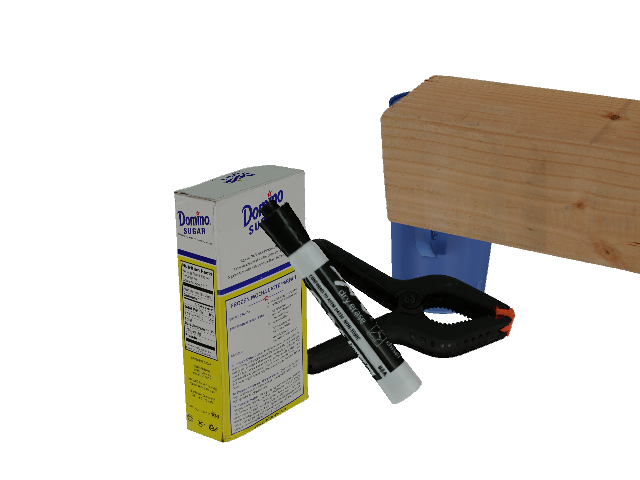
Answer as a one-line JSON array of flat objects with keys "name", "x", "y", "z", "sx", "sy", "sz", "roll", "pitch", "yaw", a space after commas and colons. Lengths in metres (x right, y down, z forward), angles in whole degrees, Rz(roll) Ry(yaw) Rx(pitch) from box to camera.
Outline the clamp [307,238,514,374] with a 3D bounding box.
[{"name": "clamp", "x": 0.077, "y": 0.075, "z": 1.013, "sx": 0.210, "sy": 0.036, "sz": 0.164, "roll": 10, "pitch": 45, "yaw": 4}]

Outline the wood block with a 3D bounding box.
[{"name": "wood block", "x": 0.155, "y": -0.052, "z": 0.762, "sx": 0.206, "sy": 0.090, "sz": 0.090, "roll": 13, "pitch": 34, "yaw": 31}]

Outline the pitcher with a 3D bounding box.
[{"name": "pitcher", "x": 0.136, "y": -0.041, "z": 1.203, "sx": 0.149, "sy": 0.243, "sz": 0.145, "roll": -10, "pitch": 23, "yaw": -26}]

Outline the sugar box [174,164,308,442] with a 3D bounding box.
[{"name": "sugar box", "x": -0.053, "y": 0.042, "z": 0.740, "sx": 0.048, "sy": 0.176, "sz": 0.093, "roll": 11, "pitch": 21, "yaw": 37}]

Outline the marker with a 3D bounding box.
[{"name": "marker", "x": 0.008, "y": 0.030, "z": 0.543, "sx": 0.020, "sy": 0.121, "sz": 0.020, "roll": -37, "pitch": 1, "yaw": 0}]
